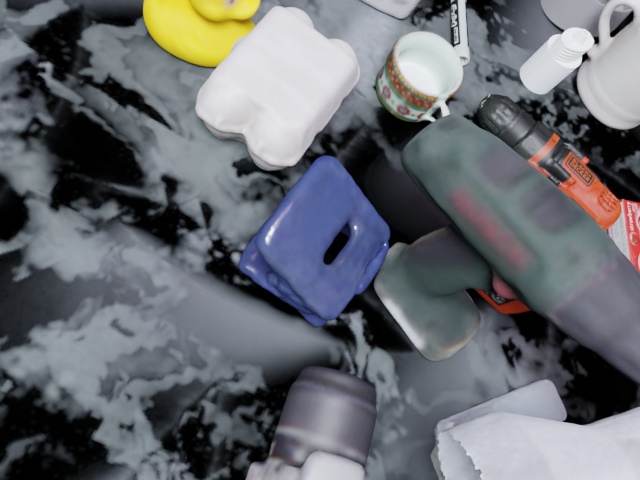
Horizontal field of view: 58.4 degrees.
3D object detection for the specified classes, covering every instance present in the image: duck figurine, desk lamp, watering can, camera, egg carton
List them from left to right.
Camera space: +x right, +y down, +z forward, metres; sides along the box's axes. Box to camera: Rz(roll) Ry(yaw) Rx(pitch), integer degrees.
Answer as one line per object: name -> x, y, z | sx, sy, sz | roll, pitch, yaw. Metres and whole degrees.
duck figurine -> -0.102, -0.208, 0.507 | 0.105, 0.086, 0.077 | 9, 68, -15
egg carton -> -0.035, -0.137, 0.512 | 0.107, 0.069, 0.150 | 35, 64, -4
camera -> 0.013, 0.167, 0.402 | 0.143, 0.100, 0.137 | 22, 66, -9
desk lamp -> 0.158, 0.158, 0.391 | 0.204, 0.213, 0.118 | -16, 76, -22
watering can -> 0.385, -0.205, 0.607 | 0.173, 0.193, 0.101 | 17, 67, -12

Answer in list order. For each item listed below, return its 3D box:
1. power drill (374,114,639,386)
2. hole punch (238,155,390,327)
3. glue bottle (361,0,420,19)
power drill -> 0.130, 0.027, 0.431 | 0.076, 0.208, 0.229 | -35, 84, -25
hole punch -> 0.004, 0.002, 0.464 | 0.101, 0.091, 0.109 | 37, 64, -3
glue bottle -> 0.090, -0.293, 0.552 | 0.078, 0.173, 0.037 | 20, 66, -10
